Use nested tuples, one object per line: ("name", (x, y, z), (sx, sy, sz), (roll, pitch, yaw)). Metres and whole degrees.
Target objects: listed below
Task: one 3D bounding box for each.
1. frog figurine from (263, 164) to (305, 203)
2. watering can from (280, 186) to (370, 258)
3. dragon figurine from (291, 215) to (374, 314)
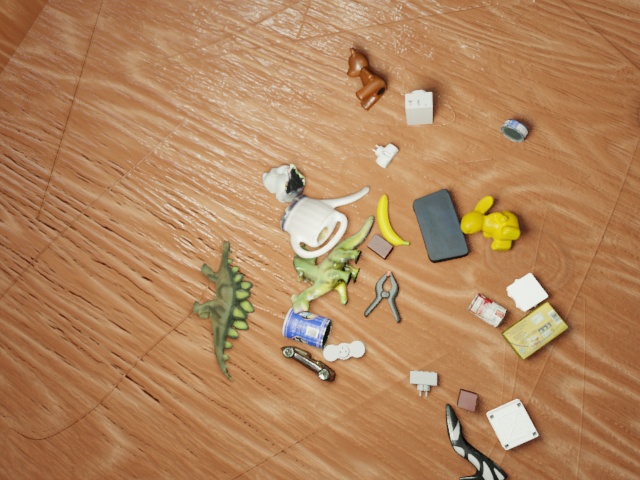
("frog figurine", (-0.135, -0.201, 1.859), (0.159, 0.123, 0.138), (-7, 84, 47))
("watering can", (0.005, -0.090, 1.790), (0.226, 0.102, 0.353), (28, 66, 24))
("dragon figurine", (0.018, 0.074, 1.756), (0.243, 0.120, 0.418), (13, 65, 20))
